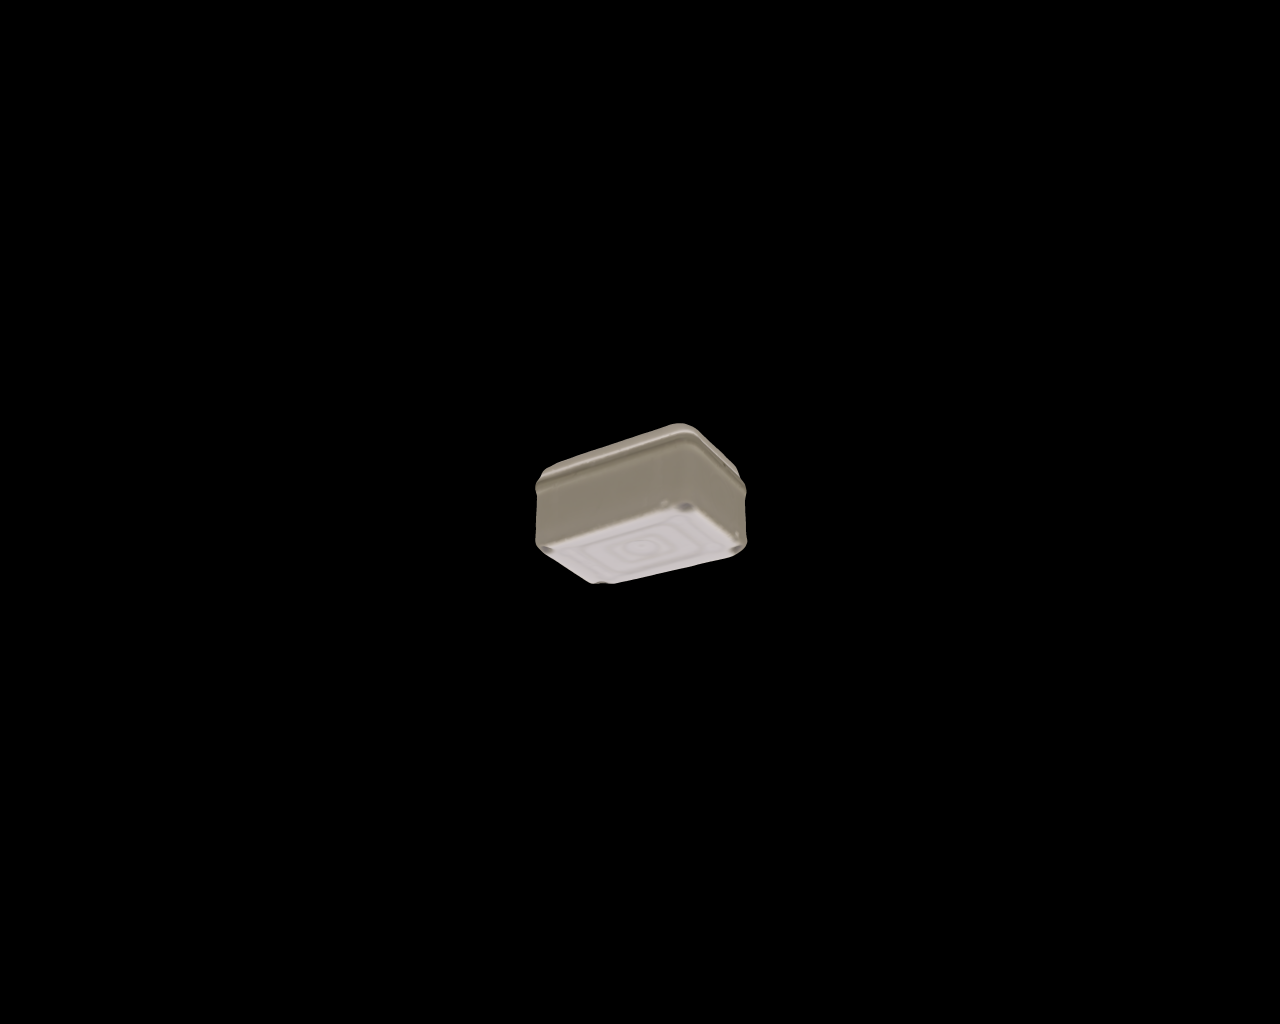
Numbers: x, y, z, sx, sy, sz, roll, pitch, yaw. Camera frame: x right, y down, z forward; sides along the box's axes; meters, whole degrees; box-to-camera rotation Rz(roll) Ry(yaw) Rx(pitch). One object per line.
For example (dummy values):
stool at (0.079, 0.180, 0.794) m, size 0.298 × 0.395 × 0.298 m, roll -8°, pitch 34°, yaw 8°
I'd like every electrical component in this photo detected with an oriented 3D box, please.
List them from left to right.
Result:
electrical component at (0.001, -0.003, 0.650) m, size 0.113 × 0.057 × 0.078 m, roll -15°, pitch -32°, yaw 27°
